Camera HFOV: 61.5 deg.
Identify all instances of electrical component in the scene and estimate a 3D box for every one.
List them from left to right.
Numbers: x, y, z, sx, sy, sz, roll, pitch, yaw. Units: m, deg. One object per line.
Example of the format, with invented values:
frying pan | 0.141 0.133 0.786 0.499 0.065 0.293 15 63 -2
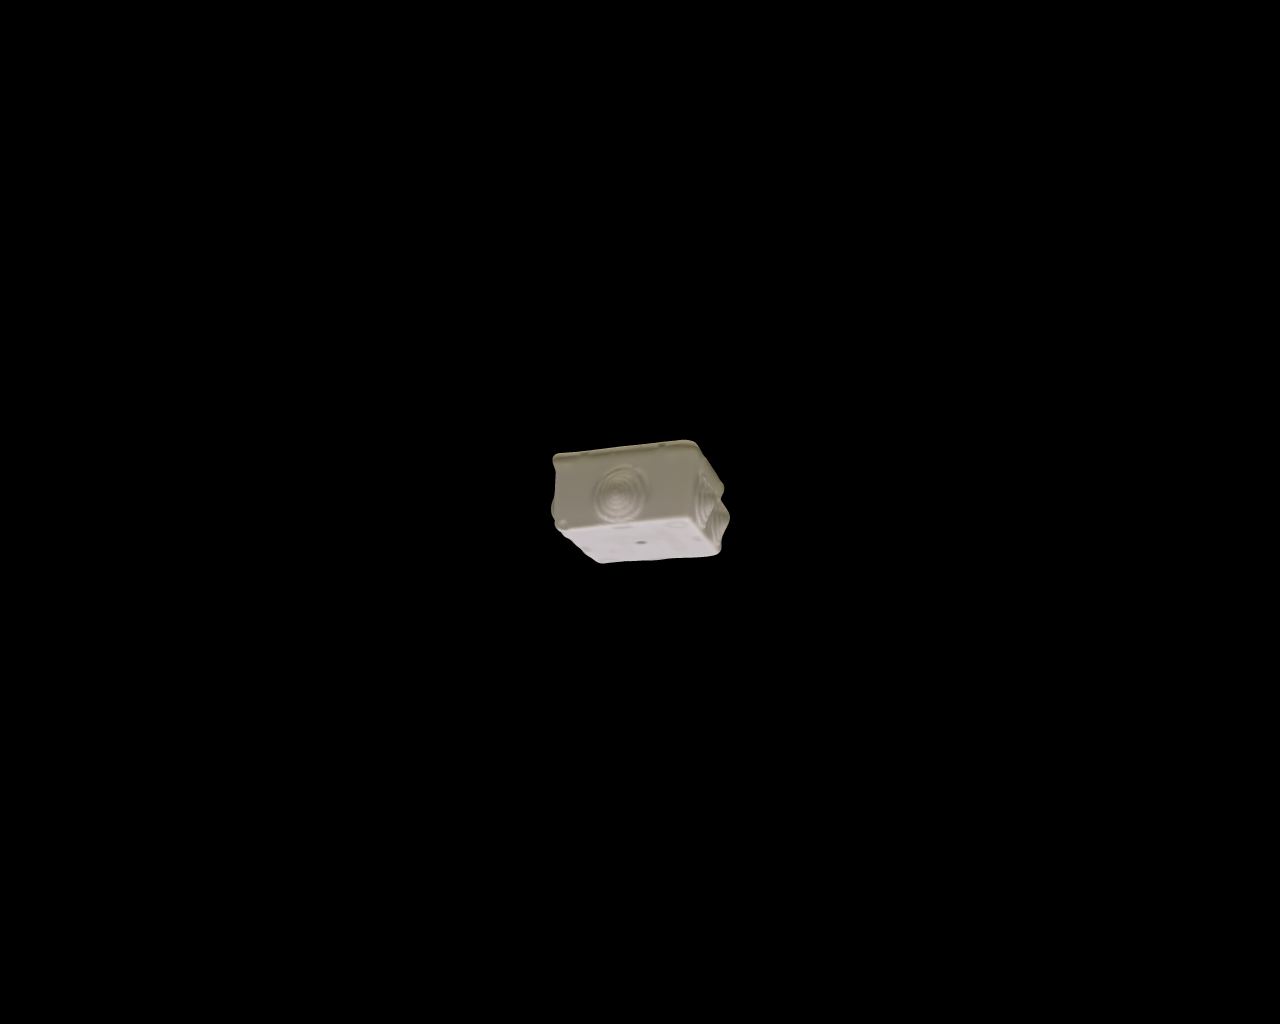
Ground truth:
electrical component | 0.001 -0.003 0.650 0.100 0.048 0.099 -5 -19 15
